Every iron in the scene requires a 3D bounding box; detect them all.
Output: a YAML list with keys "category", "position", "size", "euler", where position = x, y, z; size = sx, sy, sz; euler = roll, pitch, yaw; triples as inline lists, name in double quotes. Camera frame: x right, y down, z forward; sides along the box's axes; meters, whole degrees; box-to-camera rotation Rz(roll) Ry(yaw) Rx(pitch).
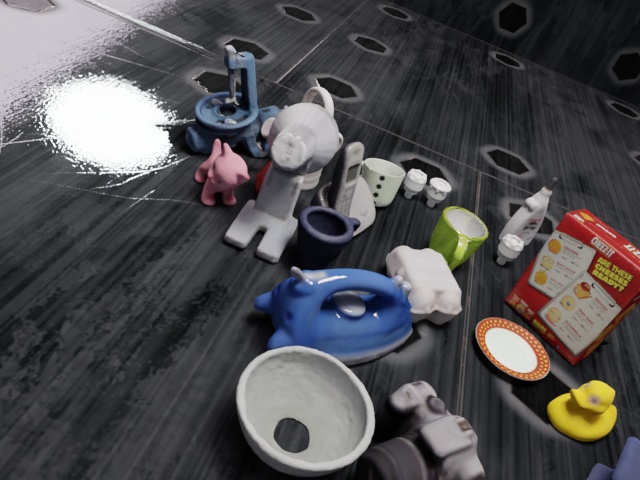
- category: "iron"
  position: [0.046, 0.092, 0.812]
  size: [0.259, 0.141, 0.118]
  euler: [2, 40, -26]

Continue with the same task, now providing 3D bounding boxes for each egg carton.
- category: "egg carton"
  position: [0.170, 0.073, 0.964]
  size: [0.107, 0.069, 0.150]
  euler: [6, 39, -21]

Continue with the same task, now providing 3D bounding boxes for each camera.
- category: "camera"
  position: [0.108, 0.246, 0.680]
  size: [0.137, 0.101, 0.142]
  euler: [-6, 44, -34]

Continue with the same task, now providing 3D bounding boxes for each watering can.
- category: "watering can"
  position: [-0.029, -0.200, 1.102]
  size: [0.100, 0.194, 0.173]
  euler: [39, 39, 21]

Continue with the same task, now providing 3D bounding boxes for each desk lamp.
- category: "desk lamp"
  position: [-0.055, -0.107, 0.952]
  size: [0.118, 0.213, 0.203]
  euler: [22, 36, 0]

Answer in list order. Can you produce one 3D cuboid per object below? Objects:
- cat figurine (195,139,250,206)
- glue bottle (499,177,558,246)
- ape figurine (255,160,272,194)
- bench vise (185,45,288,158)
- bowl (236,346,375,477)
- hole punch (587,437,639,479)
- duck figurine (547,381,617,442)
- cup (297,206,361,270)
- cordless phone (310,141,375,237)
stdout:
- category: "cat figurine"
  position: [-0.168, -0.123, 0.995]
  size: [0.067, 0.118, 0.127]
  euler: [0, 41, -28]
- category: "glue bottle"
  position: [0.442, -0.059, 1.191]
  size: [0.078, 0.173, 0.037]
  euler: [-4, 43, -32]
- category: "ape figurine"
  position: [-0.080, -0.119, 1.059]
  size: [0.078, 0.092, 0.076]
  euler: [-12, 48, -38]
- category: "bench vise"
  position: [-0.149, -0.271, 1.108]
  size: [0.121, 0.219, 0.208]
  euler: [40, 39, 24]
- category: "bowl"
  position: [-0.024, 0.212, 0.676]
  size: [0.167, 0.075, 0.167]
  euler: [15, 36, -11]
- category: "hole punch"
  position: [0.412, 0.329, 0.744]
  size: [0.101, 0.091, 0.109]
  euler: [39, 39, 21]
- category: "duck figurine"
  position: [0.403, 0.246, 0.851]
  size: [0.105, 0.086, 0.077]
  euler: [10, 37, -16]
- category: "cup"
  position: [0.009, 0.003, 0.945]
  size: [0.118, 0.095, 0.091]
  euler: [-10, 47, -37]
- category: "cordless phone"
  position: [0.060, -0.097, 1.025]
  size: [0.094, 0.185, 0.148]
  euler: [36, 38, 18]
